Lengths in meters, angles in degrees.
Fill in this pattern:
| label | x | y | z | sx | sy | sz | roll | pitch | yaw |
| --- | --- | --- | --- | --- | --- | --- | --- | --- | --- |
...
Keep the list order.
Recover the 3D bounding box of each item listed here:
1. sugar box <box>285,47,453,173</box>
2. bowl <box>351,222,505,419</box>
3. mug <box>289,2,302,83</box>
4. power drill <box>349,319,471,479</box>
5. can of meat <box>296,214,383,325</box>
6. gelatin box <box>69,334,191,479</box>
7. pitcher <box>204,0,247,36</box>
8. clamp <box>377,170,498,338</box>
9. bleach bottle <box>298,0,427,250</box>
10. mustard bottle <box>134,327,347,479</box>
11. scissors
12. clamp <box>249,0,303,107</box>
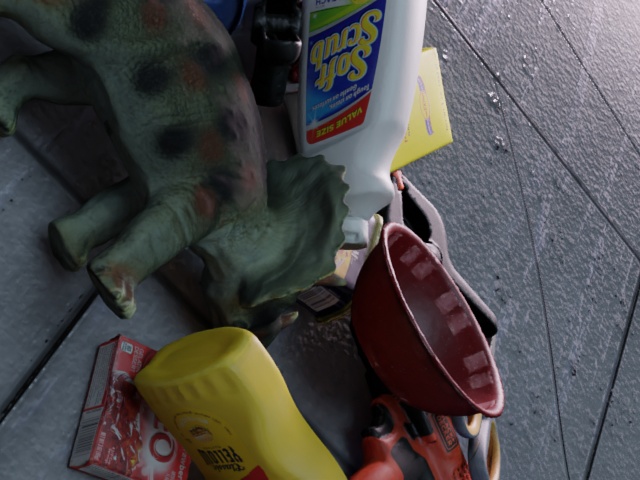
| label | x | y | z | sx | sy | sz | roll | pitch | yaw |
| --- | --- | --- | --- | --- | --- | --- | --- | --- | --- |
| sugar box | 0.048 | -0.105 | 0.927 | 0.175 | 0.048 | 0.093 | -31 | 113 | -49 |
| bowl | 0.070 | 0.069 | 0.782 | 0.162 | 0.055 | 0.162 | 49 | 20 | -25 |
| mug | 0.006 | -0.191 | 0.916 | 0.117 | 0.093 | 0.081 | -7 | 72 | -65 |
| power drill | 0.033 | 0.152 | 0.806 | 0.187 | 0.057 | 0.184 | -27 | 92 | -47 |
| can of meat | -0.006 | 0.001 | 0.837 | 0.083 | 0.058 | 0.102 | 37 | 50 | -25 |
| gelatin box | -0.116 | 0.116 | 0.697 | 0.073 | 0.030 | 0.089 | 30 | 54 | -33 |
| pitcher | -0.093 | -0.273 | 0.820 | 0.145 | 0.149 | 0.242 | 19 | 50 | -1 |
| clamp | 0.083 | 0.025 | 0.925 | 0.120 | 0.039 | 0.171 | -23 | 83 | -51 |
| bleach bottle | 0.033 | -0.118 | 0.800 | 0.068 | 0.103 | 0.251 | 24 | 66 | -59 |
| mustard bottle | -0.033 | 0.146 | 0.679 | 0.191 | 0.096 | 0.058 | 58 | 43 | -18 |
| scissors | 0.133 | 0.118 | 0.903 | 0.096 | 0.016 | 0.201 | 58 | 26 | -33 |
| clamp | -0.032 | -0.151 | 0.780 | 0.036 | 0.210 | 0.164 | 7 | 61 | -6 |
